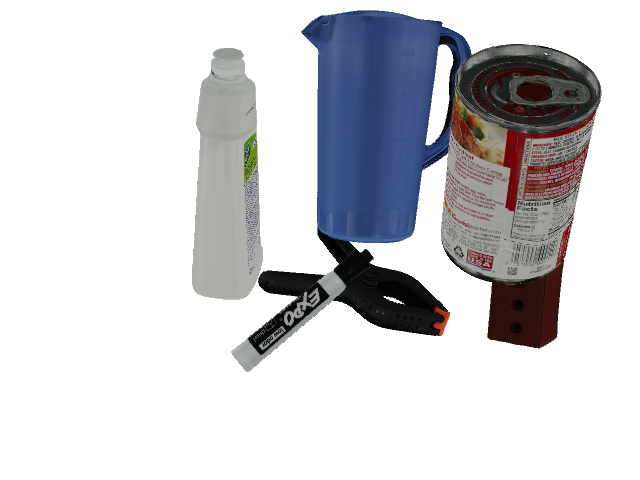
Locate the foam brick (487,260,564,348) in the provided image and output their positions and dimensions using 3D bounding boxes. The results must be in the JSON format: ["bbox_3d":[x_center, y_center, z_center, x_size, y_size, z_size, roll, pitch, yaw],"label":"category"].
[{"bbox_3d":[0.190,0.055,0.989,0.053,0.078,0.051,9,14,29],"label":"foam brick"}]

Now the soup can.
[{"bbox_3d":[0.097,-0.036,0.531,0.068,0.102,0.068,0,43,0],"label":"soup can"}]

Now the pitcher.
[{"bbox_3d":[0.067,-0.124,1.156,0.149,0.243,0.144,9,13,29],"label":"pitcher"}]

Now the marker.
[{"bbox_3d":[-0.011,0.048,0.757,0.121,0.020,0.020,-40,4,-4],"label":"marker"}]

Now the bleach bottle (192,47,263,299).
[{"bbox_3d":[-0.090,-0.069,1.042,0.068,0.251,0.102,6,33,3],"label":"bleach bottle"}]

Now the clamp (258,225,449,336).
[{"bbox_3d":[0.043,0.055,1.211,0.210,0.036,0.164,29,36,21],"label":"clamp"}]
